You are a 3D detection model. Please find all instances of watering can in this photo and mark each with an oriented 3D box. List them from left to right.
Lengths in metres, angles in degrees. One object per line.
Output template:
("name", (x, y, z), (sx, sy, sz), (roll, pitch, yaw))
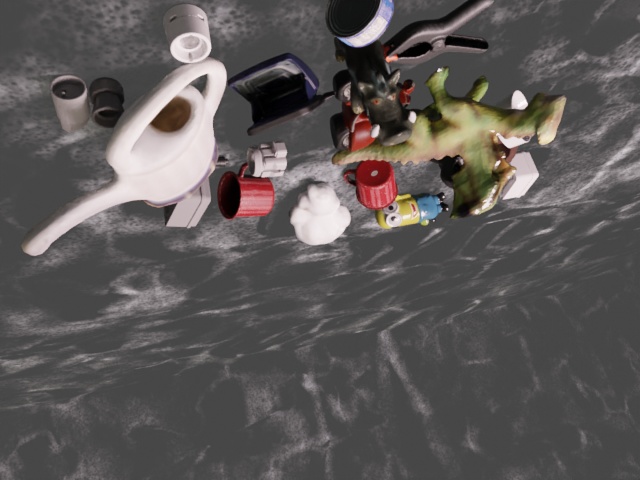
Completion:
("watering can", (-0.245, -0.105, 0.717), (0.351, 0.104, 0.221), (-53, 174, -14))

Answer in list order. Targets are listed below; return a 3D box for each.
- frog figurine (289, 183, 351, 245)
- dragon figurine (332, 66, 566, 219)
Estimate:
("frog figurine", (0.003, -0.057, 1.137), (0.137, 0.124, 0.157), (11, 163, -11))
("dragon figurine", (0.221, -0.152, 0.906), (0.406, 0.246, 0.122), (-31, 157, 27))
